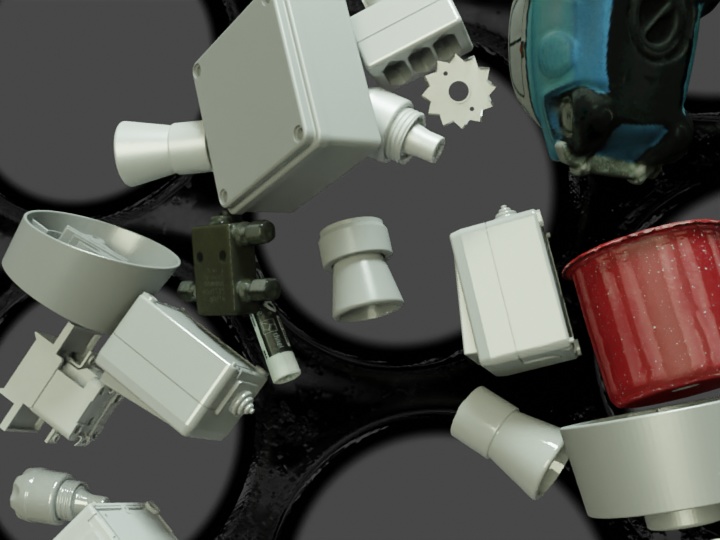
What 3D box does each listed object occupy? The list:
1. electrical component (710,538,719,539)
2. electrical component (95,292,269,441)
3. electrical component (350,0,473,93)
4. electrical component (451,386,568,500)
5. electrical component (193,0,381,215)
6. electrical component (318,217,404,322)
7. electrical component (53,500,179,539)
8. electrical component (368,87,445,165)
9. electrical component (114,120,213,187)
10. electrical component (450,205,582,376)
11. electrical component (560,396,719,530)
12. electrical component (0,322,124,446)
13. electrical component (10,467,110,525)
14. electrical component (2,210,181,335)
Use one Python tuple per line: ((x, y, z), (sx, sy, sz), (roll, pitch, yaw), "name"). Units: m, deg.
((0.198, 0.183, 0.566), (0.080, 0.051, 0.080), (-3, 77, 15), "electrical component")
((-0.108, 0.068, 0.671), (0.096, 0.062, 0.061), (35, 89, 20), "electrical component")
((0.025, -0.166, 0.691), (0.066, 0.047, 0.076), (-26, 73, 9), "electrical component")
((0.086, 0.097, 0.622), (0.065, 0.044, 0.044), (31, 88, 24), "electrical component")
((-0.048, -0.103, 0.668), (0.109, 0.056, 0.108), (-31, 67, 48), "electrical component")
((0.000, 0.000, 0.664), (0.045, 0.045, 0.055), (-15, 74, 12), "electrical component")
((-0.148, 0.181, 0.640), (0.061, 0.096, 0.061), (-45, 71, 3), "electrical component")
((0.023, -0.087, 0.677), (0.062, 0.043, 0.043), (26, 87, 18), "electrical component")
((-0.126, -0.080, 0.720), (0.065, 0.044, 0.044), (-4, 77, 10), "electrical component")
((0.086, 0.010, 0.629), (0.061, 0.062, 0.096), (-15, 75, 12), "electrical component")
((0.165, 0.103, 0.565), (0.108, 0.108, 0.060), (-13, 81, 13), "electrical component")
((-0.192, 0.078, 0.704), (0.064, 0.042, 0.081), (33, 89, 16), "electrical component")
((-0.191, 0.148, 0.693), (0.061, 0.035, 0.035), (5, 80, 15), "electrical component")
((-0.174, -0.004, 0.689), (0.099, 0.099, 0.064), (36, 96, 20), "electrical component")
